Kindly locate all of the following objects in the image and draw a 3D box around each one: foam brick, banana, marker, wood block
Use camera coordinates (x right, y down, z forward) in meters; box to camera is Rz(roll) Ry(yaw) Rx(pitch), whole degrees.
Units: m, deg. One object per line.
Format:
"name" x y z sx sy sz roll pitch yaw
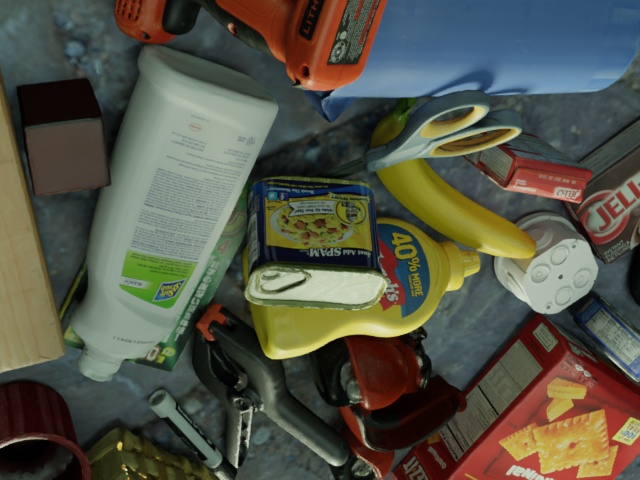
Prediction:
"foam brick" -0.174 -0.071 0.722 0.051 0.078 0.053 -10 119 -15
"banana" 0.097 -0.038 0.855 0.197 0.070 0.037 42 58 -34
"marker" -0.107 0.172 0.916 0.020 0.020 0.121 -34 124 -1
"wood block" -0.239 -0.017 0.719 0.090 0.090 0.206 -13 121 -13

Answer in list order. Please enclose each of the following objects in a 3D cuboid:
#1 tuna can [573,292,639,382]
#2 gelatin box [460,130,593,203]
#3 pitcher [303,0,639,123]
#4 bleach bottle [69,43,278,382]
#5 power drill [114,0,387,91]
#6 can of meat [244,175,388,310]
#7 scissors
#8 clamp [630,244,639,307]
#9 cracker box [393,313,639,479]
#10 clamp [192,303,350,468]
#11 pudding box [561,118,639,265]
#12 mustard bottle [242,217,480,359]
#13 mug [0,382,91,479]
"tuna can" 0.273 0.089 0.978 0.086 0.086 0.034 36 102 -33
"gelatin box" 0.160 -0.062 0.848 0.073 0.089 0.030 8 112 -25
"pitcher" 0.105 -0.171 0.748 0.242 0.145 0.149 -2 158 -25
"bleach bottle" -0.124 -0.007 0.766 0.102 0.068 0.251 14 113 -32
"power drill" -0.041 -0.187 0.652 0.057 0.188 0.184 -16 130 -51
"can of meat" -0.005 0.001 0.793 0.102 0.084 0.057 4 148 -12
"scissors" 0.046 -0.068 0.774 0.202 0.016 0.096 -13 160 9
"clamp" 0.362 0.051 1.016 0.164 0.036 0.210 -25 122 3
"cracker box" 0.202 0.196 1.013 0.164 0.072 0.214 32 104 -29
"clamp" -0.046 0.127 0.876 0.120 0.039 0.171 -4 126 22
"pudding box" 0.270 -0.045 0.930 0.113 0.039 0.090 -38 124 2
"mustard bottle" 0.039 0.032 0.856 0.191 0.096 0.058 -9 162 -18
"mug" -0.240 0.170 0.827 0.117 0.081 0.093 -33 124 -1
